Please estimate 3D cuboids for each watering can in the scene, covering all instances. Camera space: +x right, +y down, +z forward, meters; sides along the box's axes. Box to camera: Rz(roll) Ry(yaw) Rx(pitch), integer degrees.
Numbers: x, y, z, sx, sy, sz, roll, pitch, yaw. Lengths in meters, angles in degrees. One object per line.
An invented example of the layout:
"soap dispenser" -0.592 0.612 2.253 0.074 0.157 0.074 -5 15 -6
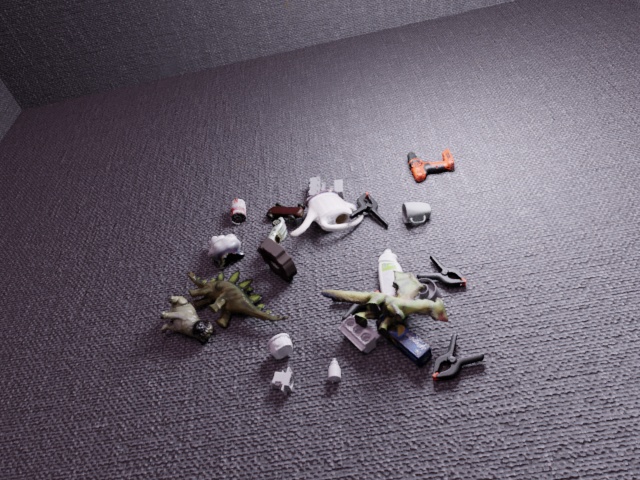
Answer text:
"watering can" 0.006 -0.107 2.119 0.349 0.101 0.229 -12 42 -23

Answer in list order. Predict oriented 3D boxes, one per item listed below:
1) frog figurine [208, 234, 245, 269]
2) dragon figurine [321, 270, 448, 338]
"frog figurine" -0.402 0.025 2.114 0.137 0.121 0.162 -41 58 1
"dragon figurine" 0.229 0.186 1.716 0.413 0.119 0.247 24 43 31
